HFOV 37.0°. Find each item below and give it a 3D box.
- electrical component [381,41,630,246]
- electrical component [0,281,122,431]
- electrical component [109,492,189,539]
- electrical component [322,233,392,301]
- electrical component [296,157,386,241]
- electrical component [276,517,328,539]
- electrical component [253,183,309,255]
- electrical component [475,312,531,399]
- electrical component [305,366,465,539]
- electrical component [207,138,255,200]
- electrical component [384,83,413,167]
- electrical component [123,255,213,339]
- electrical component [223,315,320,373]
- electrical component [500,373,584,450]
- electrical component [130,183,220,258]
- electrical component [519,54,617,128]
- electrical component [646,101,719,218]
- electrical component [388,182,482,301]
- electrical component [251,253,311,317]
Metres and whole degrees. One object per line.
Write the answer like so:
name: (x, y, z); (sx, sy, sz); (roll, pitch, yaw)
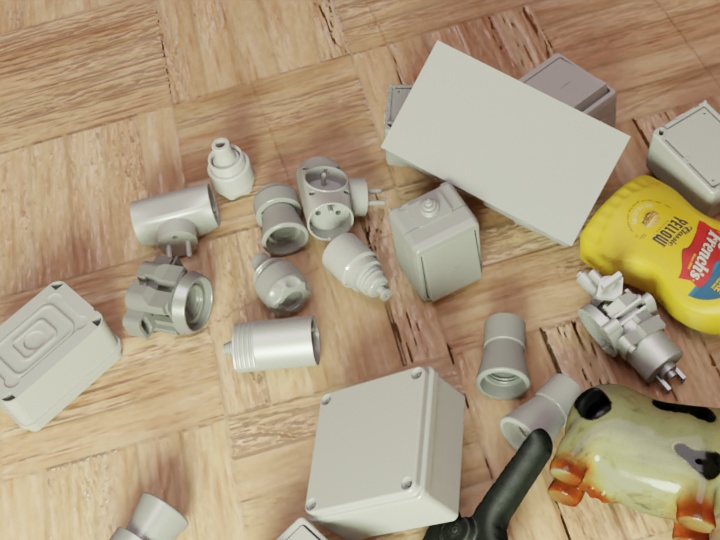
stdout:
electrical component: (0.128, -0.109, 0.955); (0.186, 0.060, 0.105); (28, 92, 8)
electrical component: (-0.277, 0.077, 0.951); (0.078, 0.057, 0.113); (34, 67, 30)
electrical component: (-0.167, 0.208, 0.840); (0.045, 0.045, 0.055); (22, 62, 25)
electrical component: (0.000, 0.000, 0.962); (0.040, 0.040, 0.078); (-36, 55, -15)
electrical component: (-0.016, -0.068, 1.011); (0.079, 0.044, 0.077); (-2, 40, -12)
electrical component: (-0.029, 0.236, 0.781); (0.062, 0.061, 0.096); (-42, 57, -19)
electrical component: (-0.075, -0.048, 1.010); (0.045, 0.045, 0.055); (-16, 52, -1)
electrical component: (0.119, 0.068, 0.888); (0.044, 0.044, 0.065); (-1, 49, 11)
electrical component: (0.020, 0.140, 0.820); (0.109, 0.056, 0.108); (-20, 46, 34)
electrical component: (-0.128, -0.102, 1.049); (0.043, 0.062, 0.043); (-6, 53, 7)
electrical component: (0.073, -0.137, 1.039); (0.096, 0.061, 0.061); (2, 56, 5)
electrical component: (-0.169, 0.026, 0.967); (0.057, 0.058, 0.078); (9, 57, 21)
electrical component: (-0.078, 0.065, 0.928); (0.081, 0.043, 0.043); (-6, 53, 7)
electrical component: (0.148, 0.113, 0.849); (0.044, 0.044, 0.065); (35, 62, 30)
electrical component: (-0.175, -0.040, 1.025); (0.077, 0.043, 0.079); (-14, 53, 1)
electrical component: (0.191, -0.162, 1.029); (0.062, 0.061, 0.096); (-36, 55, -15)
electrical component: (0.309, -0.089, 0.956); (0.062, 0.061, 0.096); (-31, 62, -11)
electrical component: (0.068, -0.025, 0.931); (0.062, 0.096, 0.061); (-26, 56, -8)
electrical component: (-0.076, 0.009, 0.969); (0.043, 0.043, 0.062); (-33, 53, -13)
